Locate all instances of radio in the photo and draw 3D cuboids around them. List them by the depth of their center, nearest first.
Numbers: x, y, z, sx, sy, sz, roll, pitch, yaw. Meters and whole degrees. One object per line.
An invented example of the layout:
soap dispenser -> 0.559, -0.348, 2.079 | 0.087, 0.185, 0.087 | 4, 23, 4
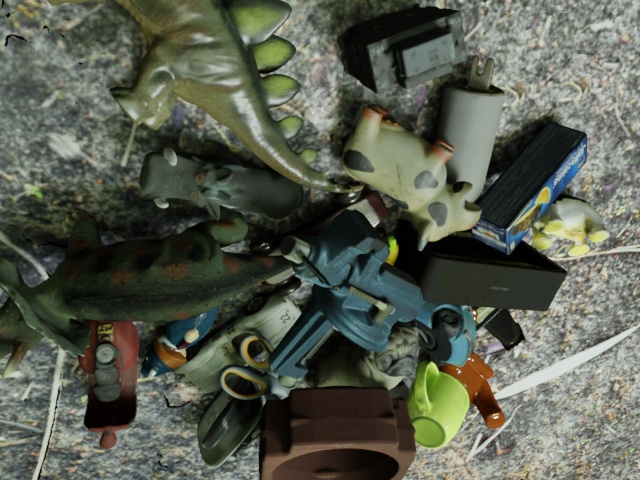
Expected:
radio -> 0.223, 0.036, 0.783 | 0.229, 0.131, 0.073 | 8, 114, -21

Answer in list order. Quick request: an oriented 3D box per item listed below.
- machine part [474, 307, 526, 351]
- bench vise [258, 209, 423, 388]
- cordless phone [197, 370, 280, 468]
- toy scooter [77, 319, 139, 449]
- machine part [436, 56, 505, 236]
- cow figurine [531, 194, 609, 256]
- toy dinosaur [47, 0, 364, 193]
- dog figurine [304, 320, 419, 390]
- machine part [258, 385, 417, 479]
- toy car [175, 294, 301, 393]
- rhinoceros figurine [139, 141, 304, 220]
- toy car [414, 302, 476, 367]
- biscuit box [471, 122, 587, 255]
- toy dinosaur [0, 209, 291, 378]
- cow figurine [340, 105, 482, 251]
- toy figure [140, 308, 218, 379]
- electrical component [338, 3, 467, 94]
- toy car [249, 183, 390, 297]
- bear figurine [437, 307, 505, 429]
machine part -> 0.302, 0.138, 0.921 | 0.138, 0.039, 0.084 | 39, 92, -29
bench vise -> 0.009, 0.088, 0.652 | 0.223, 0.129, 0.240 | 22, 113, -48
cordless phone -> -0.136, 0.269, 0.759 | 0.089, 0.184, 0.146 | 41, 100, 5
toy scooter -> -0.275, 0.186, 0.699 | 0.075, 0.135, 0.183 | -1, 116, -16
machine part -> 0.191, -0.120, 0.721 | 0.079, 0.079, 0.243 | -4, 119, -16
cow figurine -> 0.339, -0.039, 0.811 | 0.167, 0.098, 0.068 | 11, 141, -13
toy dinosaur -> -0.126, -0.198, 0.549 | 0.198, 0.105, 0.470 | -35, 117, 1
dog figurine -> 0.055, 0.177, 0.787 | 0.172, 0.121, 0.190 | -6, 135, 2
machine part -> 0.018, 0.280, 0.736 | 0.201, 0.087, 0.200 | 2, 136, -6
toy car -> -0.117, 0.151, 0.778 | 0.202, 0.056, 0.073 | -36, 122, 2
rhinoceros figurine -> -0.114, -0.063, 0.633 | 0.190, 0.112, 0.073 | 10, 117, -28
toy car -> 0.170, 0.108, 0.812 | 0.103, 0.162, 0.109 | -42, 147, -30
biscuit box -> 0.291, -0.075, 0.743 | 0.203, 0.063, 0.059 | -45, 140, -16
toy dinosaur -> -0.188, 0.045, 0.602 | 0.405, 0.192, 0.131 | -8, 119, -3
cow figurine -> 0.116, -0.073, 0.683 | 0.195, 0.085, 0.127 | 31, 116, 3
toy figure -> -0.194, 0.133, 0.737 | 0.058, 0.064, 0.154 | 34, 109, -8
electrical component -> 0.095, -0.216, 0.604 | 0.115, 0.134, 0.058 | -25, 123, -7
toy car -> -0.002, -0.002, 0.736 | 0.202, 0.053, 0.089 | -32, 102, -2
bear figurine -> 0.226, 0.211, 0.883 | 0.120, 0.132, 0.195 | -12, 129, 9
